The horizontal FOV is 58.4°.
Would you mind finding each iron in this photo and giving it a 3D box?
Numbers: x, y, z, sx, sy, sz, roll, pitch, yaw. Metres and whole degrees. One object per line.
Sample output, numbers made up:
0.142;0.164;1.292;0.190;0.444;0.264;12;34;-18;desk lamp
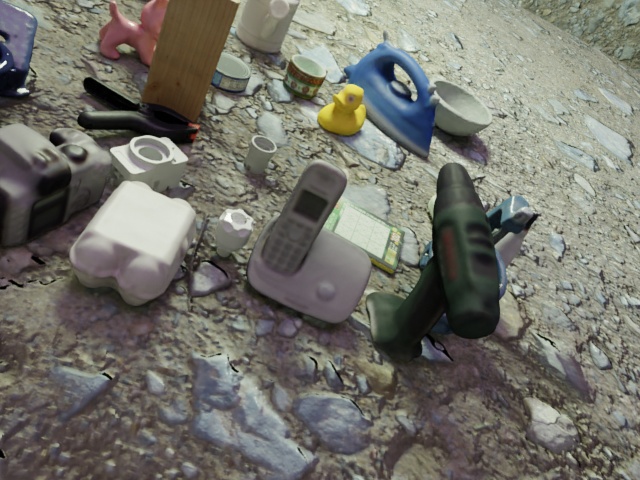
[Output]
0.169;-0.302;1.167;0.119;0.141;0.257;-16;58;-44;iron

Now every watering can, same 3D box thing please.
-0.088;-0.479;1.140;0.101;0.194;0.172;-2;49;-36;watering can

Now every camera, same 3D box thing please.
-0.323;-0.087;0.621;0.136;0.100;0.143;36;38;6;camera

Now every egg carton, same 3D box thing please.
-0.201;0.001;0.634;0.107;0.069;0.150;24;38;-11;egg carton

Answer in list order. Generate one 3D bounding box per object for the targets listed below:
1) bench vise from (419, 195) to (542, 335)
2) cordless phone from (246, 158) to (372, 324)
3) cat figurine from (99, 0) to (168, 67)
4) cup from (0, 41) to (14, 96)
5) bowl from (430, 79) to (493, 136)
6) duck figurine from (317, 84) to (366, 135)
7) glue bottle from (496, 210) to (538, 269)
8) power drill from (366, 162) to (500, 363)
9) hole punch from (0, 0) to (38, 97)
0.207;-0.001;0.797;0.122;0.219;0.207;16;40;-19;bench vise
0.006;0.002;0.682;0.148;0.185;0.094;24;38;-10;cordless phone
-0.282;-0.349;0.925;0.128;0.117;0.067;1;47;-34;cat figurine
-0.424;-0.194;0.673;0.117;0.095;0.092;41;38;12;cup
0.301;-0.287;1.297;0.168;0.074;0.167;19;39;-16;bowl
0.053;-0.251;1.075;0.105;0.086;0.077;-13;56;-43;duck figurine
0.268;0.018;0.856;0.037;0.173;0.078;31;37;-1;glue bottle
0.139;0.043;0.710;0.076;0.208;0.229;15;41;-21;power drill
-0.426;-0.252;0.739;0.109;0.091;0.101;9;43;-27;hole punch
